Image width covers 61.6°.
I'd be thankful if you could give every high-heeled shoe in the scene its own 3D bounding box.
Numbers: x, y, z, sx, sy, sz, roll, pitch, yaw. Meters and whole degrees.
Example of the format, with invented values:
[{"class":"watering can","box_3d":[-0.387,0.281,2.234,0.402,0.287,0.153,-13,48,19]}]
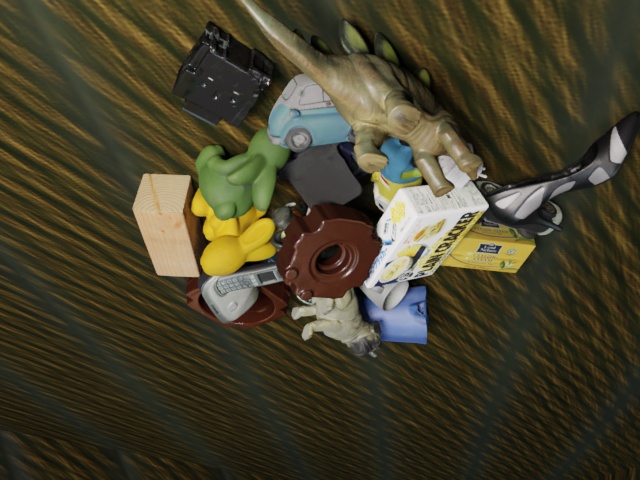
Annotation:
[{"class":"high-heeled shoe","box_3d":[0.389,-0.122,0.878,0.145,0.086,0.248,29,110,0]}]

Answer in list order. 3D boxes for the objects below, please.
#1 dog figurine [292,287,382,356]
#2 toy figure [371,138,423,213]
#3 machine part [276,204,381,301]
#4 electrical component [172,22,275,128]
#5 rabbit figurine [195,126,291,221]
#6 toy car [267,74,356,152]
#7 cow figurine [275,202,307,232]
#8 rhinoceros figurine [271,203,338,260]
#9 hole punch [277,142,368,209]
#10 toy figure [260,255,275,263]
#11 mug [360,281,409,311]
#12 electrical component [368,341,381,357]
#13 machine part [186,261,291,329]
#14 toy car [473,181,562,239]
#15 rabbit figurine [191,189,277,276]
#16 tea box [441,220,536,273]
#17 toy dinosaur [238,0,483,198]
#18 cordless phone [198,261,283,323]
[{"class":"dog figurine","box_3d":[0.063,0.142,1.101,0.190,0.121,0.172,18,119,-28]},{"class":"toy figure","box_3d":[0.140,-0.114,0.905,0.089,0.082,0.180,3,140,-4]},{"class":"machine part","box_3d":[0.016,0.023,0.900,0.179,0.056,0.179,-12,126,-17]},{"class":"electrical component","box_3d":[-0.146,-0.230,0.788,0.115,0.058,0.134,25,137,-24]},{"class":"rabbit figurine","box_3d":[-0.119,-0.120,0.876,0.121,0.159,0.170,39,116,-25]},{"class":"toy car","box_3d":[-0.002,-0.195,0.793,0.162,0.109,0.102,-8,119,-3]},{"class":"cow figurine","box_3d":[-0.002,-0.003,1.056,0.195,0.085,0.127,15,147,-12]},{"class":"rhinoceros figurine","box_3d":[-0.019,0.011,0.953,0.112,0.073,0.190,-38,128,17]},{"class":"hole punch","box_3d":[0.016,-0.120,0.915,0.142,0.092,0.115,-26,107,36]},{"class":"toy figure","box_3d":[-0.109,0.028,1.122,0.058,0.064,0.154,13,152,40]},{"class":"mug","box_3d":[0.116,0.089,1.138,0.109,0.107,0.080,8,114,-52]},{"class":"electrical component","box_3d":[0.106,0.235,1.213,0.094,0.021,0.063,37,135,-26]},{"class":"machine part","box_3d":[-0.183,0.113,1.218,0.201,0.087,0.200,-22,136,31]},{"class":"toy car","box_3d":[0.346,-0.056,0.987,0.202,0.056,0.073,15,135,-11]},{"class":"rabbit figurine","box_3d":[-0.161,-0.003,0.993,0.162,0.173,0.121,6,138,2]},{"class":"tea box","box_3d":[0.320,0.006,1.060,0.170,0.068,0.098,6,143,-3]},{"class":"toy dinosaur","box_3d":[0.075,-0.186,0.707,0.471,0.199,0.105,23,130,-40]},{"class":"cordless phone","box_3d":[-0.130,0.088,1.049,0.184,0.089,0.146,-10,139,9]}]
